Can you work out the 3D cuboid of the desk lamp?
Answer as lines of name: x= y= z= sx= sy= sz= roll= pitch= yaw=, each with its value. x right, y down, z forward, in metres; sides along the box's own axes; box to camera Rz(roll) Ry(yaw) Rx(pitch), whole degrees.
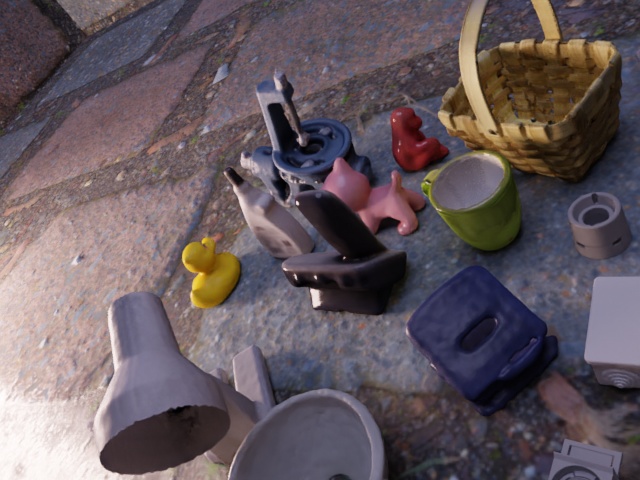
desk lamp: x=-0.143 y=0.162 z=0.612 sx=0.118 sy=0.214 sz=0.202 roll=-33 pitch=37 yaw=6

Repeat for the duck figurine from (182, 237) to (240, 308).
duck figurine: x=-0.175 y=0.044 z=0.868 sx=0.077 sy=0.086 sz=0.104 roll=-8 pitch=46 yaw=33

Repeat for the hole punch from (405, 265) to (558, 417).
hole punch: x=0.154 y=0.093 z=0.546 sx=0.109 sy=0.091 sz=0.100 roll=-42 pitch=37 yaw=-5

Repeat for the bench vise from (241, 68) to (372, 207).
bench vise: x=-0.053 y=-0.140 z=0.851 sx=0.207 sy=0.220 sz=0.121 roll=-18 pitch=41 yaw=24

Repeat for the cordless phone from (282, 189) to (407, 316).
cordless phone: x=0.006 y=0.002 z=0.682 sx=0.147 sy=0.186 sz=0.094 roll=-5 pitch=48 yaw=35

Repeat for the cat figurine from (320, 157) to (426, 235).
cat figurine: x=0.059 y=-0.062 z=0.763 sx=0.127 sy=0.118 sz=0.067 roll=-9 pitch=46 yaw=33

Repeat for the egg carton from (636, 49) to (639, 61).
egg carton: x=0.432 y=-0.200 z=0.647 sx=0.107 sy=0.070 sz=0.150 roll=-20 pitch=40 yaw=22

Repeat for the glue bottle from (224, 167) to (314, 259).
glue bottle: x=-0.079 y=-0.039 z=0.805 sx=0.077 sy=0.174 sz=0.037 roll=1 pitch=51 yaw=39

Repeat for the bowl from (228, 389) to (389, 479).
bowl: x=-0.002 y=0.232 z=0.539 sx=0.167 sy=0.075 sz=0.167 roll=-22 pitch=40 yaw=20

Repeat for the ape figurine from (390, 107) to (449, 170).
ape figurine: x=0.131 y=-0.151 z=0.820 sx=0.076 sy=0.092 sz=0.077 roll=-24 pitch=39 yaw=17
